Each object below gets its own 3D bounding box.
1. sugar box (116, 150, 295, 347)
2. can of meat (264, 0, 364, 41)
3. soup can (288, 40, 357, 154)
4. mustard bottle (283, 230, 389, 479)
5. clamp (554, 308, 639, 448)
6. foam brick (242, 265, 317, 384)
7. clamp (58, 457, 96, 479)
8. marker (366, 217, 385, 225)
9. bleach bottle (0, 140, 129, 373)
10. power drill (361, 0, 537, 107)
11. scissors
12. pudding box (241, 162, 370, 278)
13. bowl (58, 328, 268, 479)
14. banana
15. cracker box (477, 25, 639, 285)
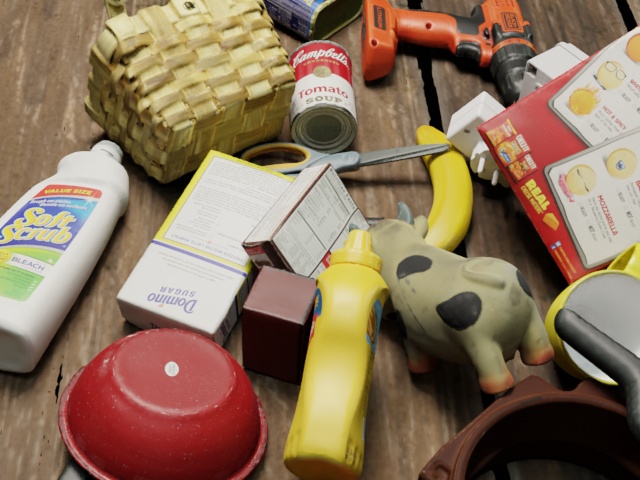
[{"bbox_3d":[-0.093,0.008,0.928,0.093,0.048,0.176,20,59,14],"label":"sugar box"},{"bbox_3d":[-0.009,-0.275,1.206,0.084,0.057,0.102,34,54,22],"label":"can of meat"},{"bbox_3d":[0.002,-0.143,1.075,0.068,0.068,0.102,0,48,-4],"label":"soup can"},{"bbox_3d":[0.017,0.082,0.804,0.058,0.096,0.191,8,68,7],"label":"mustard bottle"},{"bbox_3d":[0.258,0.100,0.765,0.120,0.039,0.171,-22,56,-6],"label":"clamp"},{"bbox_3d":[-0.031,0.069,0.866,0.051,0.078,0.053,14,46,10],"label":"foam brick"},{"bbox_3d":[-0.136,0.224,0.739,0.164,0.036,0.210,1,43,-8],"label":"clamp"},{"bbox_3d":[0.005,-0.015,0.987,0.121,0.020,0.020,4,47,0],"label":"marker"},{"bbox_3d":[-0.240,-0.002,0.930,0.102,0.068,0.250,13,45,8],"label":"bleach bottle"},{"bbox_3d":[0.139,-0.204,1.151,0.187,0.057,0.184,3,43,-5],"label":"power drill"},{"bbox_3d":[0.019,-0.060,1.015,0.202,0.016,0.096,3,52,11],"label":"scissors"},{"bbox_3d":[-0.006,0.001,0.922,0.039,0.090,0.113,-13,30,42],"label":"pudding box"},{"bbox_3d":[-0.113,0.117,0.805,0.162,0.055,0.162,10,35,-8],"label":"bowl"},{"bbox_3d":[0.111,-0.041,1.007,0.069,0.037,0.197,13,47,5],"label":"banana"},{"bbox_3d":[0.270,-0.082,0.922,0.214,0.072,0.164,-32,81,16],"label":"cracker box"}]
